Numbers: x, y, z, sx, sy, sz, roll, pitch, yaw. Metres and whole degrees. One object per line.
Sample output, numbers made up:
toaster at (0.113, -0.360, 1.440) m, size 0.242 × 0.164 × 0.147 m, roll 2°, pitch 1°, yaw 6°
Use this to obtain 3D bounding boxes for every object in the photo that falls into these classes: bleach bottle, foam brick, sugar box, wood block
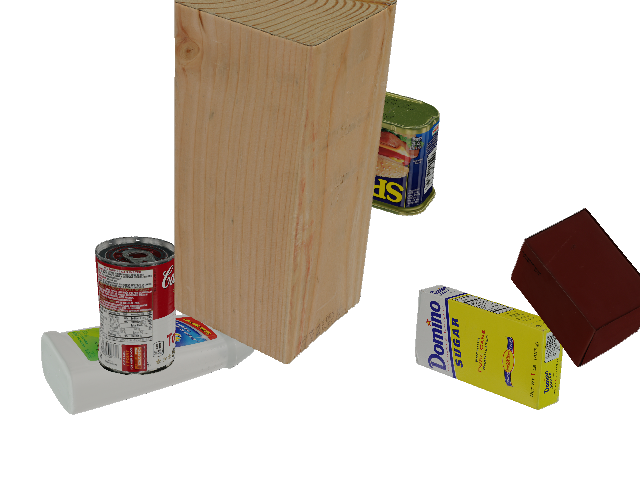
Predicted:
bleach bottle at (-0.177, 0.121, 1.201) m, size 0.250 × 0.068 × 0.103 m, roll -12°, pitch 32°, yaw -29°
foam brick at (0.169, 0.030, 0.690) m, size 0.051 × 0.078 × 0.053 m, roll -25°, pitch -28°, yaw -16°
sugar box at (0.183, 0.115, 1.185) m, size 0.177 × 0.093 × 0.048 m, roll 15°, pitch 19°, yaw 43°
wood block at (-0.025, -0.044, 0.628) m, size 0.091 × 0.206 × 0.090 m, roll 24°, pitch 38°, yaw 25°

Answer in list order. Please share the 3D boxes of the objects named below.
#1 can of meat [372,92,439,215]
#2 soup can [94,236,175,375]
can of meat at (0.049, -0.079, 0.910) m, size 0.102 × 0.084 × 0.057 m, roll 17°, pitch 38°, yaw 21°
soup can at (-0.157, 0.055, 0.908) m, size 0.068 × 0.102 × 0.068 m, roll 3°, pitch 18°, yaw -1°
